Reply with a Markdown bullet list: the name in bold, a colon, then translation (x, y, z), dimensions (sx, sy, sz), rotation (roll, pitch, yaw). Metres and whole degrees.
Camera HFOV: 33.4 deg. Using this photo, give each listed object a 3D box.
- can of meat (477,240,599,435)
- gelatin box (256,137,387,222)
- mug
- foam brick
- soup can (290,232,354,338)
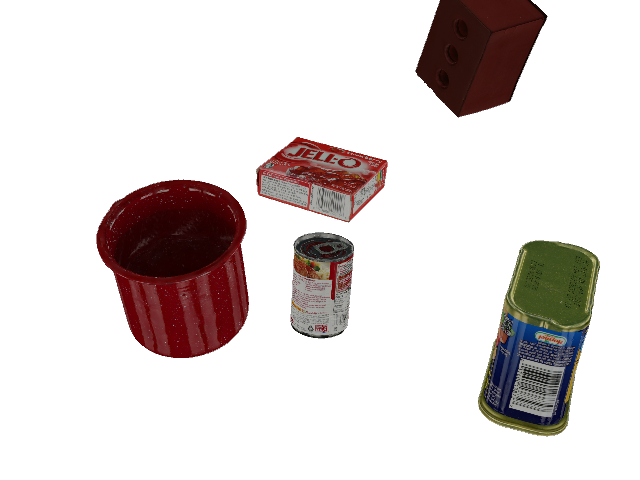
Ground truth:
- **can of meat**: translation (0.140, 0.058, 0.680), dimensions (0.057, 0.084, 0.102), rotation (14, 32, 12)
- **gelatin box**: translation (0.001, -0.054, 0.898), dimensions (0.089, 0.030, 0.073), rotation (18, 33, 21)
- **mug**: translation (-0.098, 0.016, 0.693), dimensions (0.117, 0.081, 0.093), rotation (33, 56, 32)
- **foam brick**: translation (0.107, -0.132, 0.724), dimensions (0.051, 0.053, 0.078), rotation (-22, -32, -29)
- **soup can**: translation (0.001, 0.051, 1.210), dimensions (0.068, 0.102, 0.068), rotation (3, 26, -2)
